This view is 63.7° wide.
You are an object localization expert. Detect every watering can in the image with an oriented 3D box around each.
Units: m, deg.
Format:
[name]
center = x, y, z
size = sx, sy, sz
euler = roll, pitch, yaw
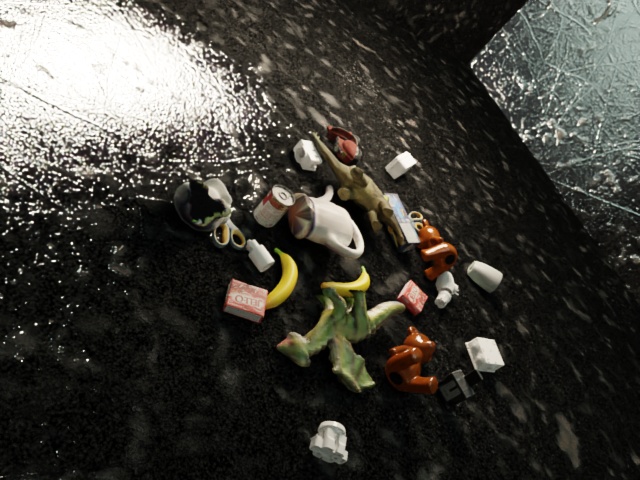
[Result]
[watering can]
center = 0.004, -0.074, 1.465
size = 0.223, 0.102, 0.355
euler = 18, 31, -32

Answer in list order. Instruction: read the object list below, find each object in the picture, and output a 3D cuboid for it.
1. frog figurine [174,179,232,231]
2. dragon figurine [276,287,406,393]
[frog figurine]
center = -0.276, -0.090, 1.227
size = 0.137, 0.122, 0.161
euler = 22, 6, -15
[dragon figurine]
center = 0.079, 0.242, 1.239
size = 0.409, 0.120, 0.247
euler = 13, 63, -33
